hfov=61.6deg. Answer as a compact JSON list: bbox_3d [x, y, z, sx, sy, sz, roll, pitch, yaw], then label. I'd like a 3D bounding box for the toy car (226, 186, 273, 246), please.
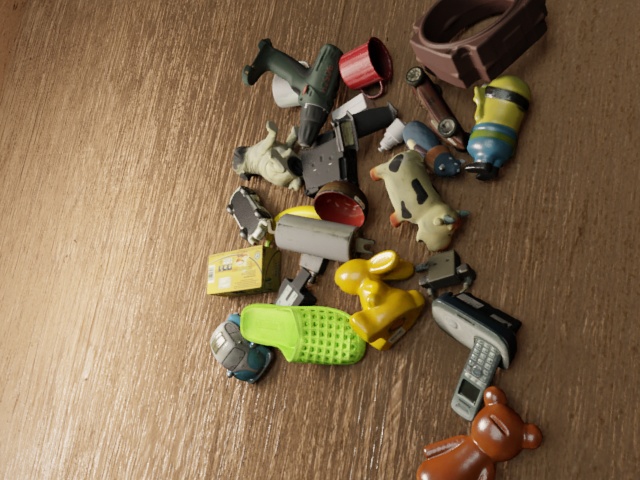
[{"bbox_3d":[-0.162,-0.060,1.243,0.073,0.056,0.202,-53,39,13],"label":"toy car"}]

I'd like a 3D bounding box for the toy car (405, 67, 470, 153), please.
[{"bbox_3d":[0.221,-0.241,1.007,0.053,0.089,0.202,-34,61,22],"label":"toy car"}]

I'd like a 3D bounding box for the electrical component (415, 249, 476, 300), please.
[{"bbox_3d":[0.222,0.063,0.952,0.102,0.045,0.078,-25,35,26],"label":"electrical component"}]

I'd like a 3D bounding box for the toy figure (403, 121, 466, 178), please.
[{"bbox_3d":[0.213,-0.165,1.010,0.064,0.057,0.155,-31,55,0],"label":"toy figure"}]

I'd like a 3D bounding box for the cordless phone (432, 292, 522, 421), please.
[{"bbox_3d":[0.237,0.191,0.888,0.147,0.088,0.184,31,113,38],"label":"cordless phone"}]

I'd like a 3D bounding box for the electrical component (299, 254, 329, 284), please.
[{"bbox_3d":[-0.014,0.044,1.143,0.063,0.021,0.094,20,90,39],"label":"electrical component"}]

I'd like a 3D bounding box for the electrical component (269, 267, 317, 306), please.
[{"bbox_3d":[-0.048,0.113,1.131,0.075,0.047,0.119,38,102,37],"label":"electrical component"}]

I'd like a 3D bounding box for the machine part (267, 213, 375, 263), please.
[{"bbox_3d":[-0.002,-0.003,1.091,0.243,0.079,0.079,11,83,24],"label":"machine part"}]

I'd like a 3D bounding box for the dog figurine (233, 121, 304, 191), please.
[{"bbox_3d":[-0.121,-0.162,1.247,0.190,0.121,0.172,-32,56,42],"label":"dog figurine"}]

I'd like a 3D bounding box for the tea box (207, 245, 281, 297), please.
[{"bbox_3d":[-0.174,0.074,1.224,0.170,0.068,0.098,-8,73,33],"label":"tea box"}]

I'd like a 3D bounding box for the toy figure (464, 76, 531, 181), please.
[{"bbox_3d":[0.310,-0.195,0.935,0.089,0.082,0.180,10,79,31],"label":"toy figure"}]

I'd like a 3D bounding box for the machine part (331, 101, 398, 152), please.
[{"bbox_3d":[0.093,-0.232,1.093,0.139,0.084,0.039,-24,30,-9],"label":"machine part"}]

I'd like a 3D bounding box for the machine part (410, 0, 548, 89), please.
[{"bbox_3d":[0.279,-0.380,0.961,0.201,0.087,0.202,-42,39,3],"label":"machine part"}]

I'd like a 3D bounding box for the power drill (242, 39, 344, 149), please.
[{"bbox_3d":[-0.063,-0.335,1.167,0.207,0.086,0.232,25,85,13],"label":"power drill"}]

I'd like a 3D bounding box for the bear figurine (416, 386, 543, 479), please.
[{"bbox_3d":[0.243,0.333,0.831,0.196,0.131,0.120,-45,55,-4],"label":"bear figurine"}]

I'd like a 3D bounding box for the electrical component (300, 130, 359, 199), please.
[{"bbox_3d":[0.019,-0.164,1.156,0.115,0.058,0.134,-18,68,30],"label":"electrical component"}]

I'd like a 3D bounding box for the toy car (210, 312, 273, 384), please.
[{"bbox_3d":[-0.183,0.228,1.167,0.109,0.103,0.162,-51,56,13],"label":"toy car"}]

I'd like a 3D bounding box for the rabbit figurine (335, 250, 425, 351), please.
[{"bbox_3d":[0.098,0.091,0.986,0.162,0.121,0.173,-51,51,8],"label":"rabbit figurine"}]

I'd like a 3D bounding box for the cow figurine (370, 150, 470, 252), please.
[{"bbox_3d":[0.186,-0.070,0.975,0.127,0.085,0.195,-28,82,47],"label":"cow figurine"}]

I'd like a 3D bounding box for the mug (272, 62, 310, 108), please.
[{"bbox_3d":[-0.043,-0.363,1.251,0.107,0.080,0.109,4,72,23],"label":"mug"}]
